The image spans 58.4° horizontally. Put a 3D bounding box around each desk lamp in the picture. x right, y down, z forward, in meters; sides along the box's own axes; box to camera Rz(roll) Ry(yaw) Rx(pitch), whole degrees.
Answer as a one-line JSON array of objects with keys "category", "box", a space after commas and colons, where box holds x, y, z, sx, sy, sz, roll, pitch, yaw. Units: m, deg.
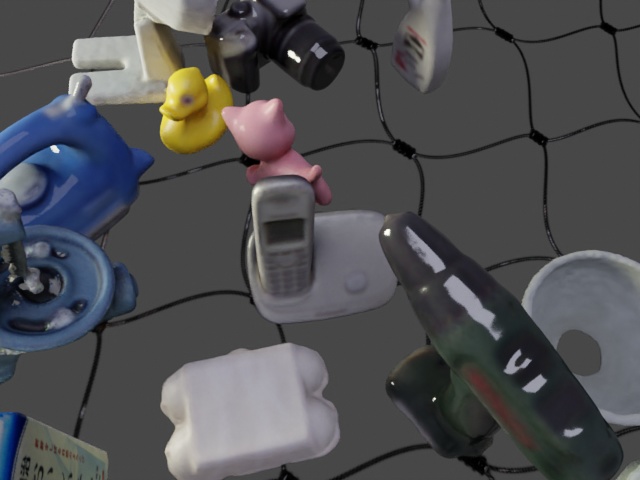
[{"category": "desk lamp", "box": [-0.198, -0.253, 0.626, 0.203, 0.213, 0.118, -6, 63, -6]}]

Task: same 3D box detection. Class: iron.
[{"category": "iron", "box": [-0.294, -0.047, 0.554, 0.118, 0.141, 0.259, 37, 66, 15]}]

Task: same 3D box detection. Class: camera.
[{"category": "camera", "box": [-0.047, -0.242, 0.693, 0.136, 0.101, 0.143, 42, 68, 17]}]

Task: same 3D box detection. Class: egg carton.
[{"category": "egg carton", "box": [-0.062, 0.150, 0.506, 0.150, 0.069, 0.107, -11, 64, -9]}]

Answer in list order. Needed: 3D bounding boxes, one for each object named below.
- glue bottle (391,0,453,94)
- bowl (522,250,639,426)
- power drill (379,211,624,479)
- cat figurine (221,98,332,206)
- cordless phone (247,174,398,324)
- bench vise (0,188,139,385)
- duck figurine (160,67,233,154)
[{"category": "glue bottle", "box": [0.127, -0.254, 0.670, 0.037, 0.173, 0.078, -37, 70, -20]}, {"category": "bowl", "box": [0.264, 0.099, 0.550, 0.167, 0.075, 0.167, 2, 62, -3]}, {"category": "power drill", "box": [0.117, 0.104, 0.463, 0.076, 0.208, 0.229, -37, 70, -20]}, {"category": "cat figurine", "box": [-0.043, -0.095, 0.608, 0.067, 0.118, 0.127, -41, 71, -21]}, {"category": "cordless phone", "box": [0.005, 0.002, 0.522, 0.147, 0.185, 0.094, -10, 63, -8]}, {"category": "bench vise", "box": [-0.264, 0.053, 0.460, 0.121, 0.220, 0.208, 42, 68, 17]}, {"category": "duck figurine", "box": [-0.144, -0.160, 0.653, 0.077, 0.086, 0.105, 30, 65, 12]}]
